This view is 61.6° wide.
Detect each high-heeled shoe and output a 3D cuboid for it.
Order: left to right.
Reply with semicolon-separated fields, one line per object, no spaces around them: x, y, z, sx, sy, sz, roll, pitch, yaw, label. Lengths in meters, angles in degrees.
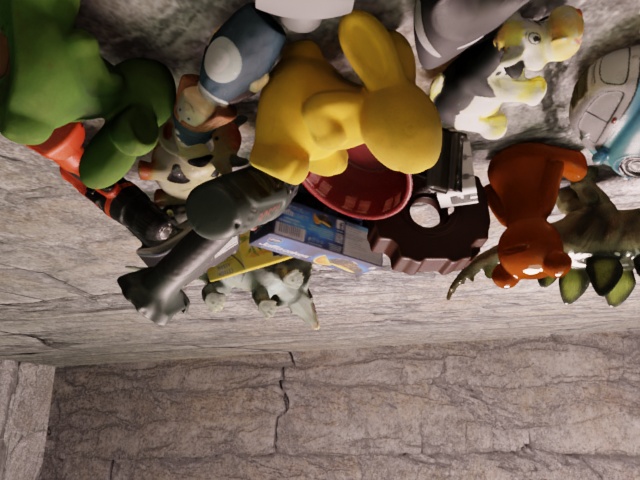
0.133;-0.165;0.397;0.086;0.145;0.248;2;159;-8;high-heeled shoe

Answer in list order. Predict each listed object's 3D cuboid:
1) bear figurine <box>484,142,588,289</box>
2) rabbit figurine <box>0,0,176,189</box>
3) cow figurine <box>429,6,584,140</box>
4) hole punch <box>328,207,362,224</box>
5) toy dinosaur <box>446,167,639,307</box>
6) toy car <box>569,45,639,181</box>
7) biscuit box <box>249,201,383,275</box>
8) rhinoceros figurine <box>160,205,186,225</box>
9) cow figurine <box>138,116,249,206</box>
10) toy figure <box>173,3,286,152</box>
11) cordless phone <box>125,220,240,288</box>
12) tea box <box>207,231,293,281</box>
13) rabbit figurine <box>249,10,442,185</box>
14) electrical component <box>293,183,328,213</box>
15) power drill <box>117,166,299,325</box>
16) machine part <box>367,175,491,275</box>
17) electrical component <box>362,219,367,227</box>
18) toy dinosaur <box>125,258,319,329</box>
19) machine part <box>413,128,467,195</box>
0.292;-0.030;0.722;0.132;0.196;0.120;11;154;-35;bear figurine
-0.197;-0.136;0.484;0.121;0.159;0.170;-30;162;37;rabbit figurine
0.169;-0.167;0.521;0.098;0.068;0.167;8;158;-11;cow figurine
0.038;-0.007;0.935;0.116;0.092;0.142;-10;163;33;hole punch
0.420;-0.004;0.806;0.472;0.198;0.105;-11;156;21;toy dinosaur
0.316;-0.141;0.555;0.103;0.109;0.161;13;154;11;toy car
-0.002;-0.002;0.783;0.202;0.059;0.063;18;156;-31;biscuit box
-0.230;-0.021;0.890;0.112;0.073;0.190;2;161;-8;rhinoceros figurine
-0.152;-0.099;0.655;0.127;0.085;0.195;-1;164;-8;cow figurine
-0.095;-0.146;0.501;0.057;0.064;0.154;11;132;-49;toy figure
-0.212;-0.036;0.761;0.146;0.184;0.088;-36;154;-31;cordless phone
-0.106;0.014;0.919;0.098;0.068;0.169;-19;179;41;tea box
0.038;-0.120;0.504;0.173;0.162;0.122;22;-168;32;rabbit figurine
-0.055;-0.058;0.820;0.115;0.058;0.134;8;159;-31;electrical component
-0.117;-0.002;0.615;0.207;0.086;0.232;-38;180;10;power drill
0.146;-0.037;0.735;0.179;0.179;0.056;0;159;-6;machine part
0.089;-0.048;0.843;0.048;0.075;0.119;-1;164;-1;electrical component
-0.166;0.067;1.077;0.405;0.131;0.192;18;-174;-14;toy dinosaur
0.123;-0.100;0.646;0.039;0.084;0.139;-16;-157;-24;machine part
